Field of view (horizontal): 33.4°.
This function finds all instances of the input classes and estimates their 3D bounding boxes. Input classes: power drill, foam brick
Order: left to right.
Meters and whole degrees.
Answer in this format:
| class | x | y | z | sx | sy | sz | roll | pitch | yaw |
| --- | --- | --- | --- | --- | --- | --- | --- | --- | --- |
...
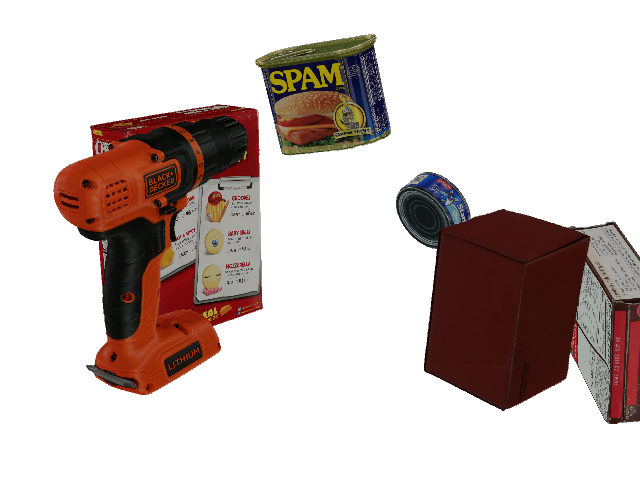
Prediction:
| class | x | y | z | sx | sy | sz | roll | pitch | yaw |
| --- | --- | --- | --- | --- | --- | --- | --- | --- | --- |
| power drill | -0.117 | 0.007 | 0.806 | 0.057 | 0.188 | 0.184 | 14 | 26 | 34 |
| foam brick | 0.087 | 0.031 | 0.509 | 0.052 | 0.078 | 0.051 | -16 | 30 | -41 |

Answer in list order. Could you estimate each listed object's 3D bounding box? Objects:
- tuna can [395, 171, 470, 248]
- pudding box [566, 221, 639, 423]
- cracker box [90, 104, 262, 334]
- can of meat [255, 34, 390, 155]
| class | x | y | z | sx | sy | sz | roll | pitch | yaw |
| --- | --- | --- | --- | --- | --- | --- | --- | --- | --- |
| tuna can | 0.128 | -0.034 | 1.227 | 0.033 | 0.086 | 0.086 | -37 | 21 | -31 |
| pudding box | 0.189 | 0.051 | 0.694 | 0.039 | 0.090 | 0.113 | -5 | 25 | -2 |
| cracker box | -0.138 | -0.018 | 1.057 | 0.072 | 0.214 | 0.163 | 13 | 21 | 41 |
| can of meat | 0.004 | -0.122 | 0.901 | 0.102 | 0.084 | 0.057 | -3 | 21 | 29 |
